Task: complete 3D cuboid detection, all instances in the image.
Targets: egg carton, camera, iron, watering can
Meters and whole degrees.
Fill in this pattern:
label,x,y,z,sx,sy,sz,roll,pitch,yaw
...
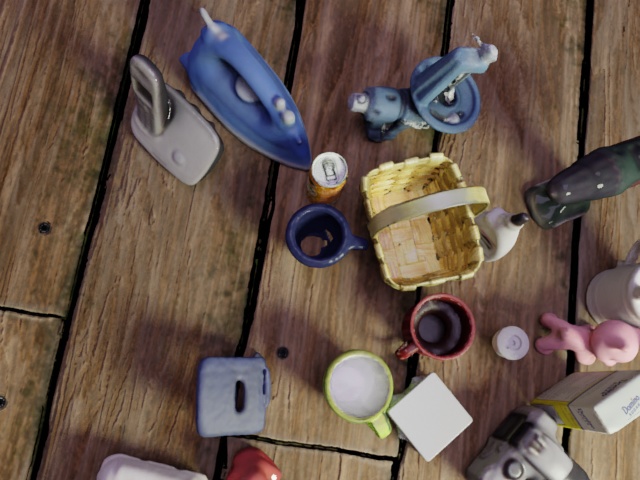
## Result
label,x,y,z,sx,sy,sz,roll,pitch,yaw
egg carton,-0.224,0.347,0.753,0.150,0.069,0.107,14,78,-3
camera,0.302,0.325,0.794,0.137,0.100,0.143,44,78,4
iron,-0.094,-0.220,0.841,0.119,0.141,0.258,-42,85,-11
watering can,0.478,0.085,0.811,0.101,0.194,0.173,-21,81,-9

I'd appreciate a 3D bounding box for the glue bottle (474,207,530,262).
label,x,y,z,sx,sy,sz,roll,pitch,yaw
glue bottle,0.256,-0.015,0.819,0.037,0.173,0.078,-42,85,-11

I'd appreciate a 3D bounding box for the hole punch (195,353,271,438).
label,x,y,z,sx,sy,sz,roll,pitch,yaw
hole punch,-0.117,0.209,0.780,0.101,0.091,0.109,0,79,-5

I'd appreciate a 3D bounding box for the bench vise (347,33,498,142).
label,x,y,z,sx,sy,sz,roll,pitch,yaw
bench vise,0.154,-0.204,0.822,0.207,0.219,0.121,-23,82,-9

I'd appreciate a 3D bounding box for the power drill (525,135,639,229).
label,x,y,z,sx,sy,sz,roll,pitch,yaw
power drill,0.388,-0.081,0.827,0.230,0.208,0.075,-23,82,-9

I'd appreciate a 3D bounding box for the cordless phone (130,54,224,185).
label,x,y,z,sx,sy,sz,roll,pitch,yaw
cordless phone,-0.206,-0.167,0.797,0.147,0.185,0.094,41,78,4

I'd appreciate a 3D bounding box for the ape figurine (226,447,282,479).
label,x,y,z,sx,sy,sz,roll,pitch,yaw
ape figurine,-0.090,0.318,0.760,0.078,0.092,0.076,-2,79,-6

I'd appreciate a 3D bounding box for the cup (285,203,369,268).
label,x,y,z,sx,sy,sz,roll,pitch,yaw
cup,0.008,0.003,0.831,0.118,0.095,0.092,10,78,-4

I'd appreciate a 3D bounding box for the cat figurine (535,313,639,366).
label,x,y,z,sx,sy,sz,roll,pitch,yaw
cat figurine,0.398,0.144,0.830,0.128,0.117,0.067,12,78,-3
